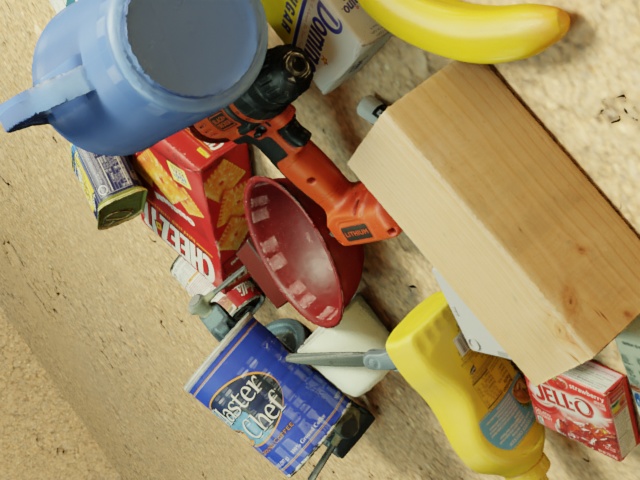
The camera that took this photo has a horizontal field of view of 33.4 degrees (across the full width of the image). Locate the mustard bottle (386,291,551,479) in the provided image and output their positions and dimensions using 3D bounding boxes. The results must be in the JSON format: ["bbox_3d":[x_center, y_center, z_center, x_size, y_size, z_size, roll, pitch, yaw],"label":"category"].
[{"bbox_3d":[0.138,0.138,0.901,0.058,0.096,0.191,-28,99,43],"label":"mustard bottle"}]

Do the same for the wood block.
[{"bbox_3d":[0.126,-0.015,0.731,0.206,0.090,0.091,50,155,6],"label":"wood block"}]

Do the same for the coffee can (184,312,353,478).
[{"bbox_3d":[-0.052,0.157,1.082,0.140,0.102,0.103,40,155,2],"label":"coffee can"}]

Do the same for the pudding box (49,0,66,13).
[{"bbox_3d":[-0.243,-0.242,1.149,0.114,0.039,0.090,-4,119,60],"label":"pudding box"}]

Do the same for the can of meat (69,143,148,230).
[{"bbox_3d":[-0.234,-0.068,1.172,0.084,0.057,0.102,63,162,9],"label":"can of meat"}]

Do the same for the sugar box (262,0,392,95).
[{"bbox_3d":[-0.022,-0.203,0.802,0.176,0.048,0.093,54,156,1],"label":"sugar box"}]

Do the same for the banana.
[{"bbox_3d":[0.077,-0.153,0.699,0.198,0.037,0.069,36,152,33],"label":"banana"}]

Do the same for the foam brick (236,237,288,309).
[{"bbox_3d":[-0.042,0.024,1.123,0.078,0.053,0.051,52,155,1],"label":"foam brick"}]

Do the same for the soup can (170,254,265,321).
[{"bbox_3d":[-0.125,0.055,1.291,0.102,0.068,0.068,47,155,14],"label":"soup can"}]

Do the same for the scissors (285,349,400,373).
[{"bbox_3d":[0.058,0.097,0.991,0.202,0.016,0.096,11,124,19],"label":"scissors"}]

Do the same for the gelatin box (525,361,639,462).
[{"bbox_3d":[0.205,0.127,0.847,0.089,0.030,0.073,22,141,48],"label":"gelatin box"}]

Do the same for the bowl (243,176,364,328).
[{"bbox_3d":[-0.007,0.001,1.016,0.162,0.055,0.162,46,153,31],"label":"bowl"}]

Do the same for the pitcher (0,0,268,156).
[{"bbox_3d":[-0.136,-0.130,0.778,0.144,0.149,0.243,23,172,-21],"label":"pitcher"}]

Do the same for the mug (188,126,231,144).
[{"bbox_3d":[-0.104,-0.156,0.966,0.082,0.093,0.117,39,135,39],"label":"mug"}]

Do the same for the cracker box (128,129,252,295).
[{"bbox_3d":[-0.144,-0.062,1.167,0.164,0.072,0.214,40,153,29],"label":"cracker box"}]

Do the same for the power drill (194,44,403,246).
[{"bbox_3d":[-0.006,-0.076,0.860,0.187,0.057,0.185,41,161,-17],"label":"power drill"}]

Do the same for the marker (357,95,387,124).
[{"bbox_3d":[0.077,-0.074,0.825,0.121,0.020,0.020,40,152,28],"label":"marker"}]
